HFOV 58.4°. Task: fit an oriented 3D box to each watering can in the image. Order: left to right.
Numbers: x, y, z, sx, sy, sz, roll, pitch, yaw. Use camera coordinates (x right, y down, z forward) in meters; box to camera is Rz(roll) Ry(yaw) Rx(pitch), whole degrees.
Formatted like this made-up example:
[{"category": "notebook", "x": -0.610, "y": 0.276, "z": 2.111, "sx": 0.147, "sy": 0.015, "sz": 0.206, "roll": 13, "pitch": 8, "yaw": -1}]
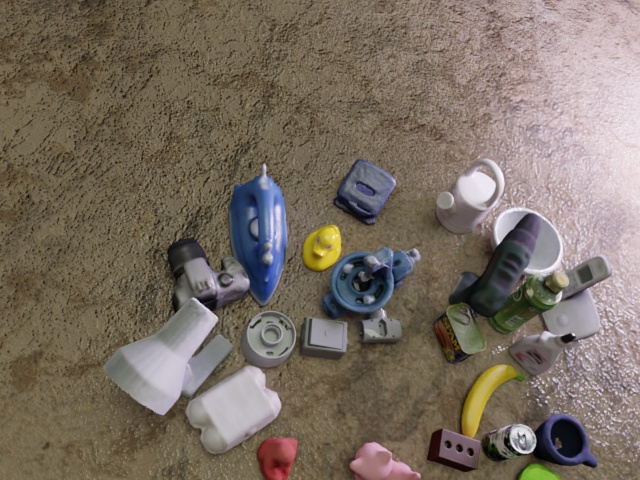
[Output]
[{"category": "watering can", "x": 0.330, "y": -0.096, "z": 1.241, "sx": 0.101, "sy": 0.194, "sz": 0.173, "roll": 43, "pitch": 61, "yaw": 10}]

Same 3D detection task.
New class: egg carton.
[{"category": "egg carton", "x": -0.147, "y": 0.292, "z": 0.988, "sx": 0.150, "sy": 0.069, "sz": 0.107, "roll": -30, "pitch": 74, "yaw": -26}]

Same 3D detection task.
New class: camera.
[{"category": "camera", "x": -0.219, "y": 0.058, "z": 1.073, "sx": 0.143, "sy": 0.100, "sz": 0.136, "roll": -19, "pitch": 69, "yaw": -22}]

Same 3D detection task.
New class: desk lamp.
[{"category": "desk lamp", "x": -0.239, "y": 0.188, "z": 0.935, "sx": 0.118, "sy": 0.213, "sz": 0.203, "roll": 38, "pitch": 61, "yaw": 7}]

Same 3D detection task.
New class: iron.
[{"category": "iron", "x": -0.110, "y": -0.015, "z": 1.115, "sx": 0.119, "sy": 0.141, "sz": 0.258, "roll": -1, "pitch": 63, "yaw": -15}]

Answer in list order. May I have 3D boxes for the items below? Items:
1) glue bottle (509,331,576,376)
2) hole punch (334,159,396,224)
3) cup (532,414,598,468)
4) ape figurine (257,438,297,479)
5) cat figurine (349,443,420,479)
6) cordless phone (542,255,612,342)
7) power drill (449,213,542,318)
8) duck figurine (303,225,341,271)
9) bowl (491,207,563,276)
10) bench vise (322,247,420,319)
[{"category": "glue bottle", "x": 0.444, "y": 0.212, "z": 1.122, "sx": 0.078, "sy": 0.173, "sz": 0.037, "roll": 41, "pitch": 61, "yaw": 9}, {"category": "hole punch", "x": 0.098, "y": -0.105, "z": 1.245, "sx": 0.108, "sy": 0.091, "sz": 0.101, "roll": 31, "pitch": 60, "yaw": 3}, {"category": "cup", "x": 0.450, "y": 0.390, "z": 1.077, "sx": 0.117, "sy": 0.095, "sz": 0.092, "roll": 37, "pitch": 60, "yaw": 6}, {"category": "ape figurine", "x": -0.066, "y": 0.363, "z": 0.959, "sx": 0.078, "sy": 0.092, "sz": 0.076, "roll": -37, "pitch": 77, "yaw": -27}, {"category": "cat figurine", "x": 0.108, "y": 0.388, "z": 0.976, "sx": 0.128, "sy": 0.117, "sz": 0.067, "roll": 22, "pitch": 60, "yaw": -3}, {"category": "cordless phone", "x": 0.542, "y": 0.122, "z": 1.188, "sx": 0.094, "sy": 0.185, "sz": 0.147, "roll": -5, "pitch": 64, "yaw": -17}, {"category": "power drill", "x": 0.347, "y": 0.069, "z": 1.151, "sx": 0.075, "sy": 0.208, "sz": 0.230, "roll": 33, "pitch": 60, "yaw": 4}, {"category": "duck figurine", "x": 0.011, "y": 0.004, "z": 1.169, "sx": 0.077, "sy": 0.086, "sz": 0.105, "roll": 30, "pitch": 60, "yaw": 3}, {"category": "bowl", "x": 0.449, "y": 0.015, "z": 1.283, "sx": 0.167, "sy": 0.074, "sz": 0.167, "roll": 6, "pitch": 62, "yaw": -11}, {"category": "bench vise", "x": 0.106, "y": 0.050, "z": 1.092, "sx": 0.121, "sy": 0.219, "sz": 0.208, "roll": 40, "pitch": 61, "yaw": 8}]
